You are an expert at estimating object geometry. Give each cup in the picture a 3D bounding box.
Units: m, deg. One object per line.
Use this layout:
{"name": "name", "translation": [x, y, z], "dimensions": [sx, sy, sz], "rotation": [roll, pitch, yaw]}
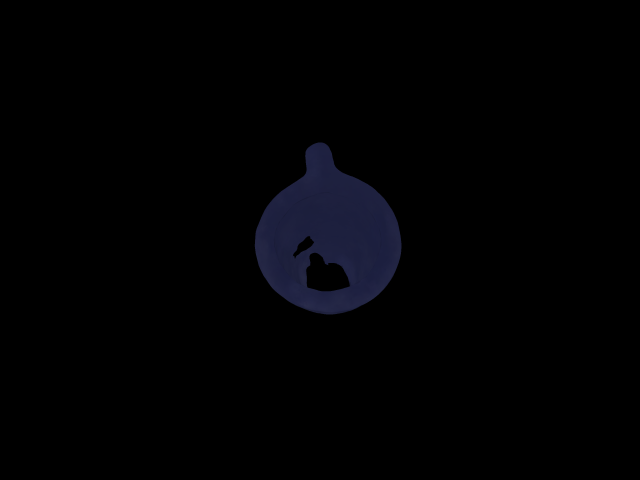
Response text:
{"name": "cup", "translation": [0.004, 0.001, 0.400], "dimensions": [0.091, 0.095, 0.118], "rotation": [-7, 70, -2]}
